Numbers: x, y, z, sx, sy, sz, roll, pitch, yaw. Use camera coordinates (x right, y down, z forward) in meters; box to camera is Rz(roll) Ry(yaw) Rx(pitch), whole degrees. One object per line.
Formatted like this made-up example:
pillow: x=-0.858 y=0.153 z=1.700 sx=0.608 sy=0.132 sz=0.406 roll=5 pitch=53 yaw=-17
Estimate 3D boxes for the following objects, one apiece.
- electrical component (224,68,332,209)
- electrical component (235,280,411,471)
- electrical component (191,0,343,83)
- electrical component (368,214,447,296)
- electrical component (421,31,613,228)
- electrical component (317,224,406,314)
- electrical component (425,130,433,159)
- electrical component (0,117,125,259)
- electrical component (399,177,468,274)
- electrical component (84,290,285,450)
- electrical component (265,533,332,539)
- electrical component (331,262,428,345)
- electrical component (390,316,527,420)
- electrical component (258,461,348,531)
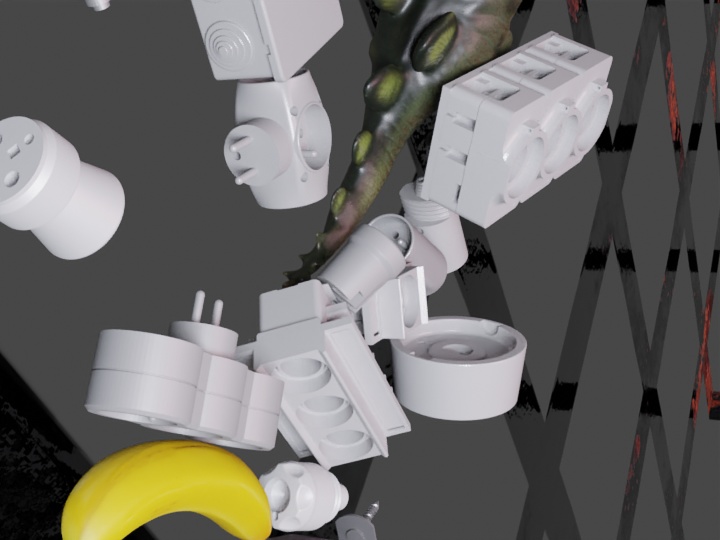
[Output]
electrical component: x=-0.054 y=-0.073 z=0.635 sx=0.079 sy=0.044 sz=0.077 roll=-42 pitch=129 yaw=-56
electrical component: x=-0.024 y=0.067 z=0.684 sx=0.121 sy=0.079 sz=0.063 roll=63 pitch=16 yaw=-46
electrical component: x=-0.056 y=-0.164 z=0.617 sx=0.099 sy=0.048 sz=0.099 roll=-56 pitch=140 yaw=-49
electrical component: x=0.032 y=0.007 z=0.825 sx=0.077 sy=0.043 sz=0.079 roll=37 pitch=59 yaw=-60
electrical component: x=0.118 y=-0.102 z=0.770 sx=0.150 sy=0.062 sz=0.089 roll=-33 pitch=143 yaw=-44
electrical component: x=0.000 y=0.000 z=0.689 sx=0.046 sy=0.040 sz=0.040 roll=-46 pitch=140 yaw=-16
electrical component: x=0.077 y=-0.097 z=0.914 sx=0.062 sy=0.048 sz=0.048 roll=37 pitch=58 yaw=-52
electrical component: x=-0.135 y=-0.035 z=0.463 sx=0.055 sy=0.045 sz=0.045 roll=44 pitch=53 yaw=-58
electrical component: x=0.059 y=-0.041 z=0.880 sx=0.043 sy=0.043 sz=0.081 roll=-62 pitch=144 yaw=-43
electrical component: x=-0.085 y=0.049 z=0.567 sx=0.138 sy=0.052 sz=0.073 roll=35 pitch=60 yaw=-61
electrical component: x=-0.036 y=0.202 z=0.673 sx=0.096 sy=0.061 sz=0.061 roll=17 pitch=76 yaw=-64
electrical component: x=0.009 y=0.022 z=0.752 sx=0.081 sy=0.064 sz=0.042 roll=-24 pitch=110 yaw=-63
electrical component: x=0.077 y=0.083 z=0.857 sx=0.108 sy=0.108 sz=0.060 roll=-33 pitch=127 yaw=-60
electrical component: x=-0.033 y=0.145 z=0.687 sx=0.062 sy=0.043 sz=0.043 roll=16 pitch=77 yaw=-51
